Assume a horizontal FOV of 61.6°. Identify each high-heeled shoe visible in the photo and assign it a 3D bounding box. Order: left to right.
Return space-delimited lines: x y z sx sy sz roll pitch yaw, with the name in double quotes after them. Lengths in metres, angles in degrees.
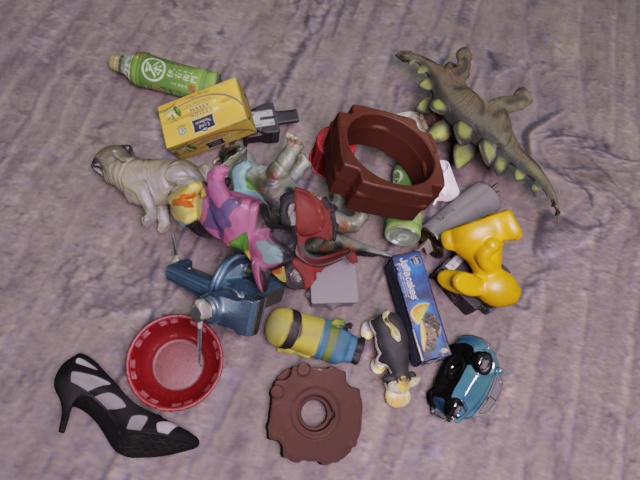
-0.321 0.274 0.904 0.249 0.086 0.145 18 37 -19 "high-heeled shoe"

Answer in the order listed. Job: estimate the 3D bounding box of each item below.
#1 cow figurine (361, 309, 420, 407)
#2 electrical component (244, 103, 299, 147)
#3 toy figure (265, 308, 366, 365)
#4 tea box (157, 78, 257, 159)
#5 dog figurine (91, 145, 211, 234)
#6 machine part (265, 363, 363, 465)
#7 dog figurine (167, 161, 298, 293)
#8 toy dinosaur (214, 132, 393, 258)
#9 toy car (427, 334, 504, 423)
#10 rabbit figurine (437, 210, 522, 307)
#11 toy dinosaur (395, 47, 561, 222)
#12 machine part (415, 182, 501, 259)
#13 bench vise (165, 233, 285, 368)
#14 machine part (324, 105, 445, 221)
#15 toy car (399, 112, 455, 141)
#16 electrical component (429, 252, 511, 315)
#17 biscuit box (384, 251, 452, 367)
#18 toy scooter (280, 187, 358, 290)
0.134 0.210 0.957 0.068 0.098 0.167 -11 72 -18 "cow figurine"
-0.106 -0.242 1.110 0.119 0.047 0.075 -13 73 -12 "electrical component"
-0.008 0.169 0.956 0.180 0.089 0.082 19 62 1 "toy figure"
-0.222 -0.236 1.056 0.170 0.068 0.098 -20 73 5 "tea box"
-0.312 -0.132 1.000 0.172 0.121 0.190 -37 79 -11 "dog figurine"
-0.010 0.299 0.928 0.179 0.056 0.179 2 72 -8 "machine part"
-0.138 -0.012 0.896 0.192 0.108 0.219 -26 86 24 "dog figurine"
-0.048 -0.055 1.022 0.192 0.131 0.405 -43 88 -2 "toy dinosaur"
0.271 0.258 0.958 0.103 0.109 0.161 31 78 -15 "toy car"
0.300 0.046 0.972 0.162 0.122 0.173 -24 94 -12 "rabbit figurine"
0.327 -0.232 1.086 0.472 0.105 0.198 41 70 10 "toy dinosaur"
0.278 -0.041 1.075 0.243 0.079 0.079 -36 79 -17 "machine part"
-0.182 0.084 0.928 0.241 0.128 0.223 21 29 25 "bench vise"
0.112 -0.139 0.976 0.201 0.087 0.201 9 51 -18 "machine part"
0.225 -0.243 1.150 0.202 0.056 0.073 -15 73 -13 "toy car"
0.299 0.078 1.047 0.115 0.058 0.134 -40 80 -16 "electrical component"
0.177 0.124 0.987 0.059 0.062 0.202 -10 70 -11 "biscuit box"
-0.002 -0.003 0.941 0.135 0.075 0.183 -3 102 -2 "toy scooter"
